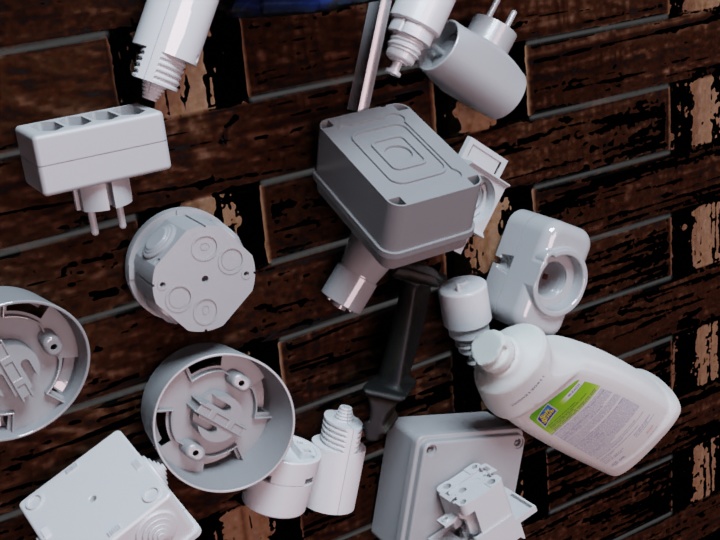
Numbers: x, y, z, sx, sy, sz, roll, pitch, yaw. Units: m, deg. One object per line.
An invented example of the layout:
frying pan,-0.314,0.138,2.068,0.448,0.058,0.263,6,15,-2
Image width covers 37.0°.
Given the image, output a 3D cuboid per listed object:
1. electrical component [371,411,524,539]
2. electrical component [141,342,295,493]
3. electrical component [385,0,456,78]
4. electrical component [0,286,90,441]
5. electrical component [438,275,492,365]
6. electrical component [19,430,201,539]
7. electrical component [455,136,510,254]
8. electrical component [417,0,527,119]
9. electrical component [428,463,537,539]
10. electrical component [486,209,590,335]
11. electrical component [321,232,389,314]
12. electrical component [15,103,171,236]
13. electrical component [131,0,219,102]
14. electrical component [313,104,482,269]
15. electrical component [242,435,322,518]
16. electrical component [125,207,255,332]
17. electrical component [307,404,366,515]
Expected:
electrical component,0.074,0.179,0.901,0.109,0.056,0.108,1,104,-32
electrical component,-0.103,0.102,0.766,0.099,0.064,0.099,-9,109,-29
electrical component,0.040,-0.178,0.784,0.040,0.040,0.078,24,91,-34
electrical component,-0.224,0.059,0.680,0.099,0.064,0.099,-9,109,-29
electrical component,0.088,0.041,0.878,0.040,0.040,0.078,-22,115,-24
electrical component,-0.170,0.167,0.725,0.100,0.100,0.048,-37,133,-17
electrical component,0.072,-0.059,0.825,0.042,0.064,0.081,28,89,-34
electrical component,0.093,-0.167,0.817,0.077,0.044,0.079,28,89,-34
electrical component,0.095,0.193,0.856,0.081,0.042,0.063,-29,116,-22
electrical component,0.148,0.004,0.892,0.054,0.059,0.095,17,95,-34
electrical component,0.000,0.000,0.813,0.044,0.044,0.065,29,93,-34
electrical component,-0.167,-0.060,0.689,0.083,0.047,0.075,-16,112,-26
electrical component,-0.123,-0.148,0.693,0.043,0.043,0.081,17,95,-34
electrical component,0.024,-0.061,0.763,0.078,0.113,0.057,-17,136,-26
electrical component,-0.061,0.156,0.814,0.055,0.055,0.047,5,105,-32
electrical component,-0.116,0.000,0.736,0.080,0.051,0.080,-9,109,-29
electrical component,-0.018,0.145,0.843,0.043,0.043,0.081,4,102,-32
